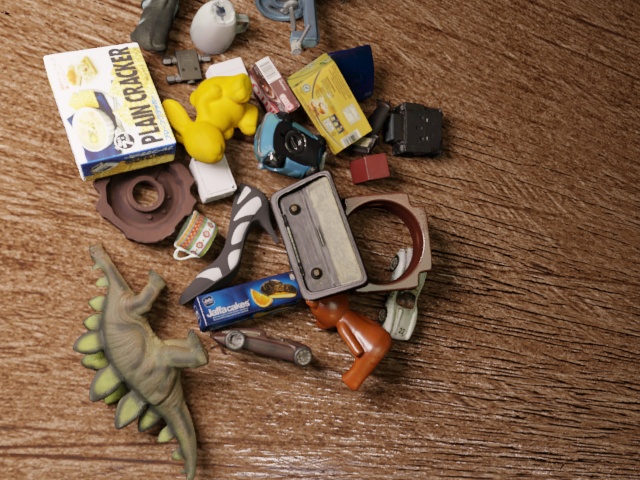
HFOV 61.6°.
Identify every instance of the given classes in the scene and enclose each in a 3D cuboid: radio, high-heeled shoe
[{"bbox_3d":[-0.002,-0.003,1.022,0.131,0.073,0.229,-20,77,6],"label":"radio"},{"bbox_3d":[-0.191,0.003,1.017,0.249,0.086,0.145,-35,79,-12],"label":"high-heeled shoe"}]

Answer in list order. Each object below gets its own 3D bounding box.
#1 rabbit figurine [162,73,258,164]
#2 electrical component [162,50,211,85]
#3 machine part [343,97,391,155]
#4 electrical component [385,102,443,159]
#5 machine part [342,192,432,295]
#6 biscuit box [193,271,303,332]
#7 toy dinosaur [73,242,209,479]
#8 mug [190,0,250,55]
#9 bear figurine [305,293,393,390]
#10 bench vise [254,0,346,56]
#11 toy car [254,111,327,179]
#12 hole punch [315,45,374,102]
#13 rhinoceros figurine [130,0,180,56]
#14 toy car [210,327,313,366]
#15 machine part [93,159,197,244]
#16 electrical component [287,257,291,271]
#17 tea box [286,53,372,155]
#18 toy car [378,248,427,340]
[{"bbox_3d":[-0.203,-0.215,0.973,0.162,0.121,0.173,9,60,1],"label":"rabbit figurine"},{"bbox_3d":[-0.252,-0.329,1.028,0.094,0.021,0.063,-14,93,-23],"label":"electrical component"},{"bbox_3d":[0.108,-0.240,1.142,0.039,0.084,0.139,46,66,-44],"label":"machine part"},{"bbox_3d":[0.208,-0.242,1.197,0.134,0.058,0.114,0,86,-23],"label":"electrical component"},{"bbox_3d":[0.119,0.008,1.104,0.201,0.087,0.201,-5,81,-6],"label":"machine part"},{"bbox_3d":[-0.135,0.116,1.020,0.203,0.059,0.063,-14,72,-26],"label":"biscuit box"},{"bbox_3d":[-0.301,0.219,0.942,0.198,0.105,0.471,-29,90,-14],"label":"toy dinosaur"},{"bbox_3d":[-0.184,-0.406,1.015,0.109,0.107,0.080,-9,92,-21],"label":"mug"},{"bbox_3d":[0.044,0.183,1.090,0.196,0.120,0.132,35,118,8],"label":"bear figurine"},{"bbox_3d":[-0.032,-0.470,1.064,0.224,0.129,0.240,0,70,-15],"label":"bench vise"},{"bbox_3d":[-0.069,-0.176,1.053,0.161,0.103,0.109,18,76,-37],"label":"toy car"},{"bbox_3d":[0.055,-0.341,1.124,0.142,0.092,0.115,-22,100,-26],"label":"hole punch"},{"bbox_3d":[-0.288,-0.432,0.971,0.073,0.112,0.190,18,88,-19],"label":"rhinoceros figurine"},{"bbox_3d":[-0.108,0.199,1.027,0.202,0.089,0.053,19,80,-19],"label":"toy car"},{"bbox_3d":[-0.316,-0.082,0.972,0.179,0.056,0.179,2,85,-22],"label":"machine part"},{"bbox_3d":[-0.028,0.021,1.095,0.078,0.045,0.102,-9,88,5],"label":"electrical component"},{"bbox_3d":[0.020,-0.267,1.067,0.098,0.068,0.169,-31,125,5],"label":"tea box"},{"bbox_3d":[0.182,0.116,1.169,0.073,0.056,0.201,17,81,-21],"label":"toy car"}]
